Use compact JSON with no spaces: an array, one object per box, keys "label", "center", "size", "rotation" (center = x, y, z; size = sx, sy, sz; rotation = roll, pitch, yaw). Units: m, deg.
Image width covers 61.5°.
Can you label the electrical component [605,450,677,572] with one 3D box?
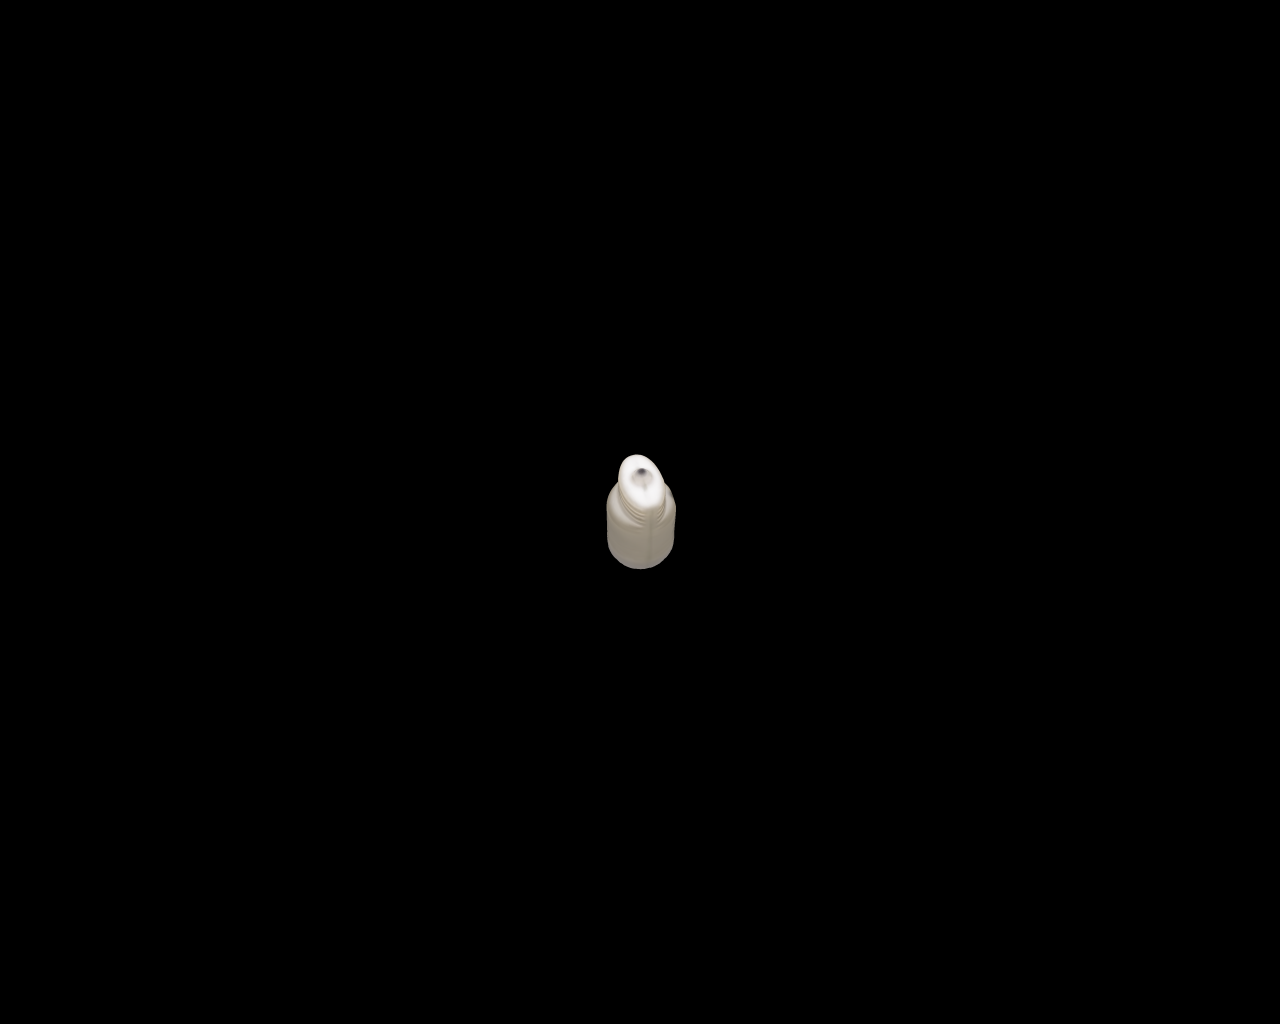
[{"label":"electrical component","center":[0.001,-0.003,0.650],"size":[0.043,0.043,0.080],"rotation":[0,-33,0]}]
